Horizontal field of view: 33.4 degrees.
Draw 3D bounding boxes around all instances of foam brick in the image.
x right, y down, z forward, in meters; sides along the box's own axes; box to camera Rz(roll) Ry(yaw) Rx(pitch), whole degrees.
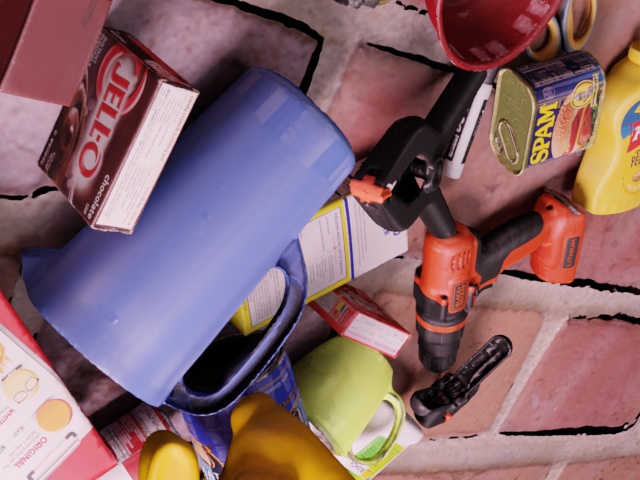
[{"bbox_3d":[-0.175,-0.132,0.673,0.052,0.051,0.078,11,112,-44],"label":"foam brick"}]

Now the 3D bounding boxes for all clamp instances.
[{"bbox_3d":[0.083,-0.051,0.886,0.209,0.036,0.165,-35,136,-54],"label":"clamp"},{"bbox_3d":[0.143,0.151,1.101,0.120,0.039,0.171,-30,164,-5],"label":"clamp"}]

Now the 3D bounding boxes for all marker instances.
[{"bbox_3d":[0.137,-0.113,0.964,0.020,0.020,0.121,-3,121,-38],"label":"marker"}]

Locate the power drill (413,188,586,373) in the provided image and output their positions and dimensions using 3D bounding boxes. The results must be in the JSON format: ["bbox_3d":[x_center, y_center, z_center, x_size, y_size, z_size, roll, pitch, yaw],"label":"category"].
[{"bbox_3d":[0.178,0.038,1.080,0.187,0.057,0.184,-23,136,-26],"label":"power drill"}]

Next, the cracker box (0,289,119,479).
[{"bbox_3d":[-0.263,0.108,0.714,0.164,0.072,0.213,-34,114,-14],"label":"cracker box"}]

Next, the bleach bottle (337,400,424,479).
[{"bbox_3d":[-0.014,0.254,1.080,0.251,0.068,0.102,-45,144,2],"label":"bleach bottle"}]

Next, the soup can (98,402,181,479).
[{"bbox_3d":[-0.167,0.188,0.902,0.102,0.069,0.068,-33,135,-15],"label":"soup can"}]

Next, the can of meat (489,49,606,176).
[{"bbox_3d":[0.209,-0.118,0.977,0.083,0.057,0.102,-19,138,-18],"label":"can of meat"}]

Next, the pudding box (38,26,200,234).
[{"bbox_3d":[-0.137,-0.074,0.717,0.039,0.090,0.113,10,113,-44],"label":"pudding box"}]

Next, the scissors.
[{"bbox_3d":[0.223,-0.150,1.010,0.096,0.016,0.202,-22,131,-24],"label":"scissors"}]

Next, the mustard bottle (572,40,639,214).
[{"bbox_3d":[0.314,-0.123,1.072,0.096,0.058,0.192,-16,128,-31],"label":"mustard bottle"}]

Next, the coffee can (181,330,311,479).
[{"bbox_3d":[-0.060,0.163,0.915,0.102,0.103,0.140,-26,114,-23],"label":"coffee can"}]

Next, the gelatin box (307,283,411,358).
[{"bbox_3d":[0.032,0.067,0.970,0.089,0.073,0.030,26,101,-46],"label":"gelatin box"}]

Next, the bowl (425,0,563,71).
[{"bbox_3d":[0.135,-0.219,0.851,0.161,0.055,0.162,-28,138,-28],"label":"bowl"}]

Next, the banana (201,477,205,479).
[{"bbox_3d":[-0.121,0.278,1.032,0.198,0.037,0.069,-63,163,20],"label":"banana"}]

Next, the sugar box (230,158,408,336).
[{"bbox_3d":[-0.006,0.001,0.913,0.176,0.048,0.093,-28,133,-25],"label":"sugar box"}]

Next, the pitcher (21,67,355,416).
[{"bbox_3d":[-0.082,0.000,0.785,0.243,0.145,0.149,-47,143,-5],"label":"pitcher"}]
